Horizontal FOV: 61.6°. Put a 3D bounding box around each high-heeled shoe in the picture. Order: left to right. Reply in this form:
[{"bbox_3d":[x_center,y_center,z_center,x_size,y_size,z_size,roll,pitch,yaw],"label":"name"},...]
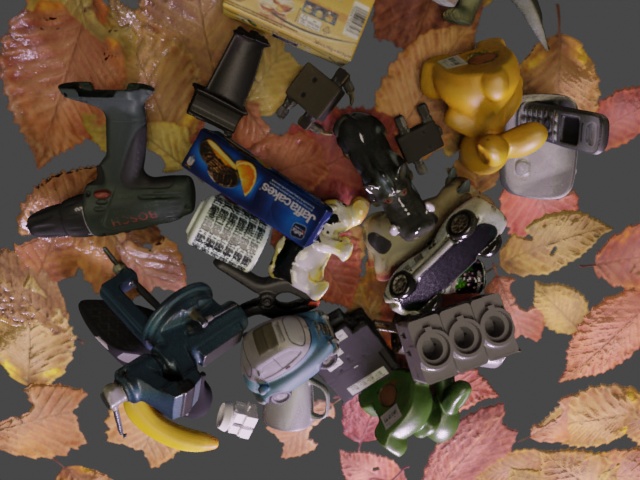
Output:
[{"bbox_3d":[-0.273,0.189,0.844,0.249,0.086,0.145,34,136,2],"label":"high-heeled shoe"}]

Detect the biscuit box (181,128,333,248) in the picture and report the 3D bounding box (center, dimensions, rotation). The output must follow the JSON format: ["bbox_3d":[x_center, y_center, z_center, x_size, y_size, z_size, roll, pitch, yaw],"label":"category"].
[{"bbox_3d":[-0.081,-0.070,0.715,0.203,0.059,0.062,34,101,6],"label":"biscuit box"}]

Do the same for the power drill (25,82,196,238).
[{"bbox_3d":[-0.288,-0.102,0.712,0.232,0.086,0.207,-3,107,-6],"label":"power drill"}]

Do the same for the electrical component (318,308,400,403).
[{"bbox_3d":[0.046,0.176,0.857,0.115,0.058,0.134,-33,110,5],"label":"electrical component"}]

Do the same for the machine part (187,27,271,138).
[{"bbox_3d":[-0.118,-0.211,0.708,0.084,0.039,0.138,30,107,-10],"label":"machine part"}]

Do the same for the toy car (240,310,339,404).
[{"bbox_3d":[-0.058,0.162,0.781,0.162,0.109,0.102,-33,143,14],"label":"toy car"}]

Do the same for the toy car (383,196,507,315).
[{"bbox_3d":[0.169,0.028,0.735,0.073,0.056,0.201,28,115,-32],"label":"toy car"}]

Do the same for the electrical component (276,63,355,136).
[{"bbox_3d":[-0.001,-0.190,0.725,0.078,0.045,0.102,36,102,13],"label":"electrical component"}]

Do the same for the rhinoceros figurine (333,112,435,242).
[{"bbox_3d":[0.088,-0.087,0.710,0.073,0.112,0.190,-30,79,4],"label":"rhinoceros figurine"}]

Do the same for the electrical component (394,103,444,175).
[{"bbox_3d":[0.144,-0.142,0.765,0.063,0.021,0.094,-26,110,4],"label":"electrical component"}]

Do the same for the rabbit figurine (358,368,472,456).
[{"bbox_3d":[0.173,0.272,0.893,0.170,0.121,0.159,33,98,-34],"label":"rabbit figurine"}]

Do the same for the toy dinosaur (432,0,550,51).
[{"bbox_3d":[0.134,-0.383,0.629,0.405,0.131,0.192,16,109,-17],"label":"toy dinosaur"}]

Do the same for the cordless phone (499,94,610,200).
[{"bbox_3d":[0.315,-0.114,0.705,0.089,0.184,0.146,-8,111,-7],"label":"cordless phone"}]

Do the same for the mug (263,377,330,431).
[{"bbox_3d":[-0.038,0.239,0.855,0.110,0.081,0.107,6,101,24],"label":"mug"}]

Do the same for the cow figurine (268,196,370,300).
[{"bbox_3d":[-0.001,-0.003,0.775,0.098,0.068,0.167,30,91,-7],"label":"cow figurine"}]

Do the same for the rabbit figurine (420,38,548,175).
[{"bbox_3d":[0.225,-0.159,0.712,0.122,0.162,0.173,-21,129,-10],"label":"rabbit figurine"}]

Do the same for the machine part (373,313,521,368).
[{"bbox_3d":[0.203,0.154,0.851,0.243,0.079,0.079,11,109,-8],"label":"machine part"}]

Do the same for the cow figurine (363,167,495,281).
[{"bbox_3d":[0.157,-0.026,0.780,0.195,0.086,0.127,-14,118,1],"label":"cow figurine"}]

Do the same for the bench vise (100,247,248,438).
[{"bbox_3d":[-0.230,0.122,0.740,0.224,0.241,0.128,-38,156,-29],"label":"bench vise"}]

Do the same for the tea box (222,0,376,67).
[{"bbox_3d":[-0.026,-0.293,0.663,0.169,0.068,0.098,22,98,-11],"label":"tea box"}]
